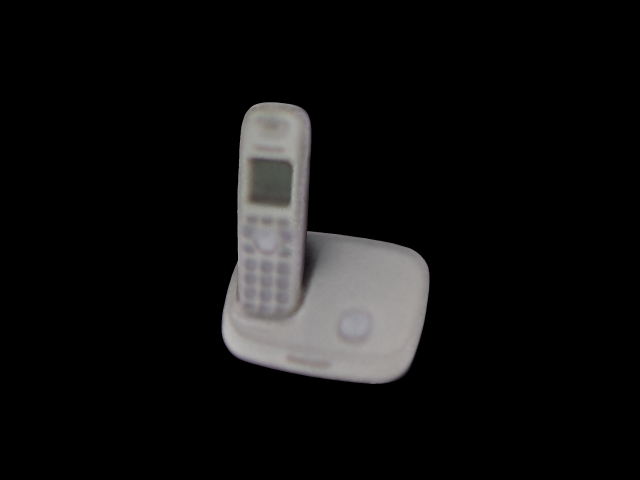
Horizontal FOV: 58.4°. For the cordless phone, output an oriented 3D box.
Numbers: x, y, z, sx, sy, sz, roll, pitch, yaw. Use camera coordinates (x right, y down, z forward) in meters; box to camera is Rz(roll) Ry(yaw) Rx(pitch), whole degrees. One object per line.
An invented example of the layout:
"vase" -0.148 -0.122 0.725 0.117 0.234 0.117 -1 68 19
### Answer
"cordless phone" 0.004 0.001 0.400 0.147 0.185 0.094 6 23 14
